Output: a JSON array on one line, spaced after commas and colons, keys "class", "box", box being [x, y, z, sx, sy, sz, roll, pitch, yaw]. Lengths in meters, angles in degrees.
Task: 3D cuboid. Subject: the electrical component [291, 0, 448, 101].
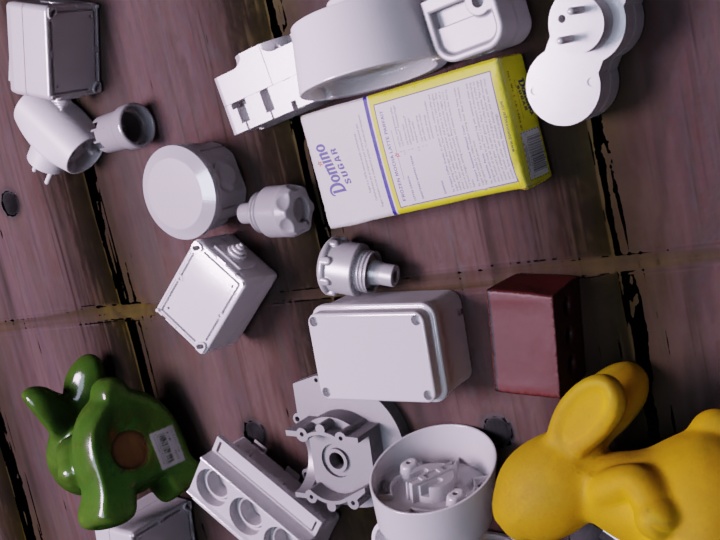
[{"class": "electrical component", "box": [0.003, -0.164, 0.761, 0.108, 0.108, 0.060, -13, 90, 35]}]

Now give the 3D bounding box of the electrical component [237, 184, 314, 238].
[{"class": "electrical component", "box": [-0.072, -0.048, 0.882, 0.062, 0.043, 0.043, -1, 104, 35]}]

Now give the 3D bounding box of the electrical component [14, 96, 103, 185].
[{"class": "electrical component", "box": [-0.286, -0.116, 1.002, 0.077, 0.043, 0.079, 42, 123, 16]}]

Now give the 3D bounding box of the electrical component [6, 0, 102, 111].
[{"class": "electrical component", "box": [-0.275, -0.191, 0.960, 0.061, 0.062, 0.096, 14, 112, 30]}]

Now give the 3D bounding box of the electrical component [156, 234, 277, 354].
[{"class": "electrical component", "box": [-0.118, 0.014, 0.924, 0.062, 0.061, 0.096, 41, 115, 17]}]

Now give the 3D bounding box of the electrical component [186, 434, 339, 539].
[{"class": "electrical component", "box": [-0.084, 0.206, 0.954, 0.121, 0.063, 0.078, 35, 121, 20]}]

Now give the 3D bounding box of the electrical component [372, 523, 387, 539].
[{"class": "electrical component", "box": [0.042, 0.213, 0.877, 0.045, 0.055, 0.045, 10, 110, 31]}]

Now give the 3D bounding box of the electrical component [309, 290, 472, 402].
[{"class": "electrical component", "box": [0.022, 0.060, 0.843, 0.113, 0.057, 0.078, -3, 103, 34]}]

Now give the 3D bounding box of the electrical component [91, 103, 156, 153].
[{"class": "electrical component", "box": [-0.211, -0.124, 0.953, 0.046, 0.040, 0.040, -7, 100, 41]}]

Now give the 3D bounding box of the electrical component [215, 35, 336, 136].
[{"class": "electrical component", "box": [-0.063, -0.148, 0.840, 0.089, 0.050, 0.055, -17, 95, 35]}]

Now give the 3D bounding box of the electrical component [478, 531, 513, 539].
[{"class": "electrical component", "box": [0.099, 0.236, 0.819, 0.108, 0.108, 0.060, 11, 104, 31]}]

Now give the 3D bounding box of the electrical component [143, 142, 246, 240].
[{"class": "electrical component", "box": [-0.141, -0.069, 0.916, 0.080, 0.051, 0.080, 10, 110, 31]}]

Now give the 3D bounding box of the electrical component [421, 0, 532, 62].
[{"class": "electrical component", "box": [0.076, -0.194, 0.729, 0.054, 0.059, 0.095, -14, 96, 36]}]

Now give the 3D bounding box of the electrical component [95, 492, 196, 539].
[{"class": "electrical component", "box": [-0.212, 0.262, 1.035, 0.061, 0.096, 0.061, 3, 105, 34]}]

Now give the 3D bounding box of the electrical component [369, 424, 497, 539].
[{"class": "electrical component", "box": [0.057, 0.169, 0.832, 0.099, 0.099, 0.064, 9, 115, 31]}]

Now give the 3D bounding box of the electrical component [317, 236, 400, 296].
[{"class": "electrical component", "box": [0.000, 0.000, 0.849, 0.062, 0.048, 0.048, 10, 109, 24]}]

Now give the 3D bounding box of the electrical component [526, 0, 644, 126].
[{"class": "electrical component", "box": [0.145, -0.157, 0.686, 0.052, 0.074, 0.138, 29, 118, 23]}]
